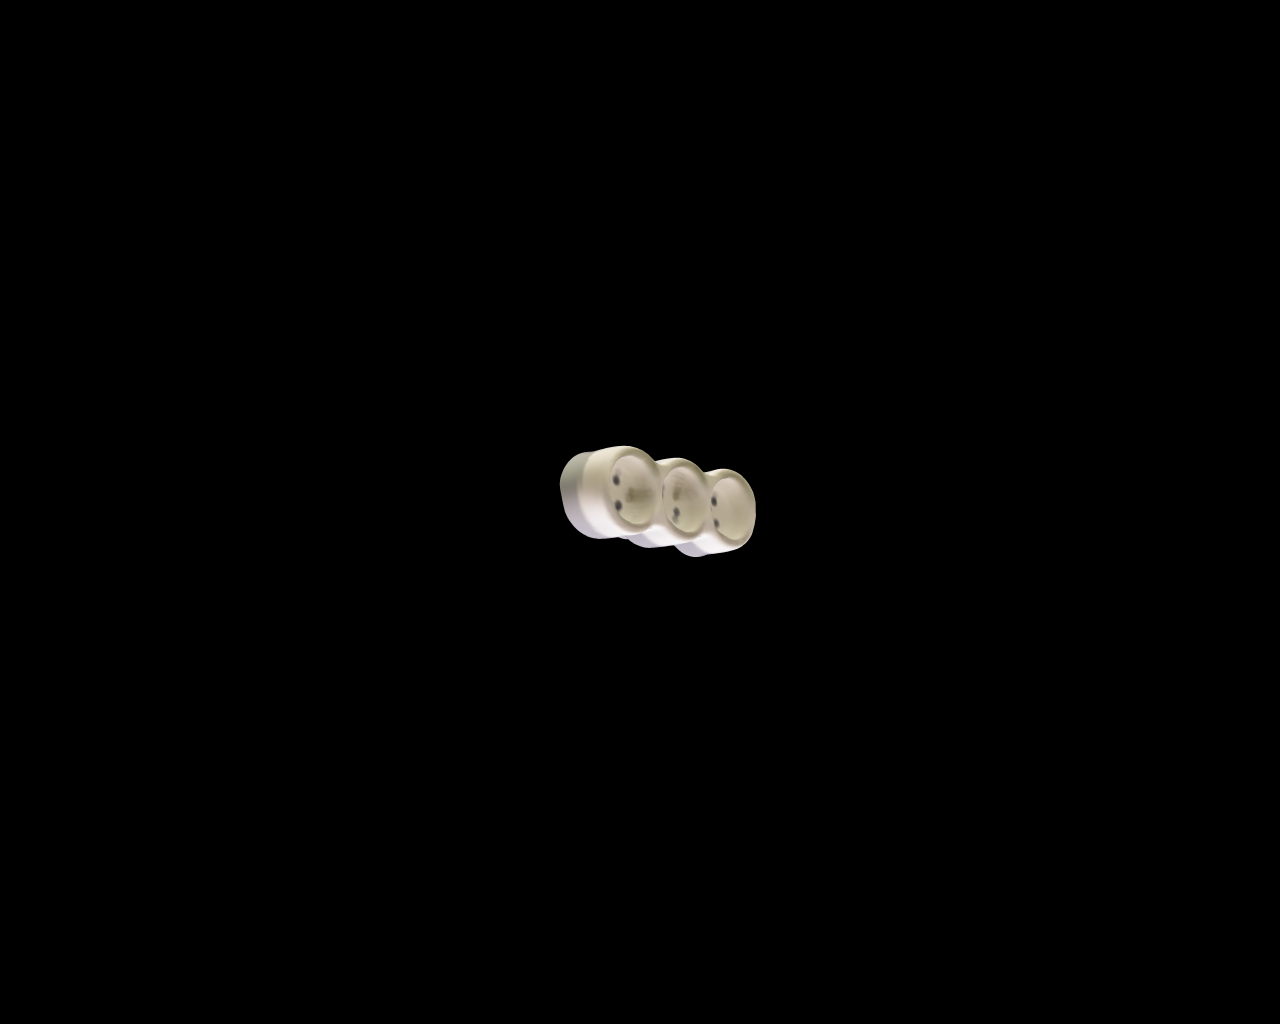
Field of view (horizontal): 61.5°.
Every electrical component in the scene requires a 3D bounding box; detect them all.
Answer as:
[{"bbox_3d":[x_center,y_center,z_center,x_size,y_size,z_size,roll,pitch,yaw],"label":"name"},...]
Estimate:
[{"bbox_3d":[0.001,-0.003,0.650,0.073,0.052,0.138,-10,-14,42],"label":"electrical component"}]
